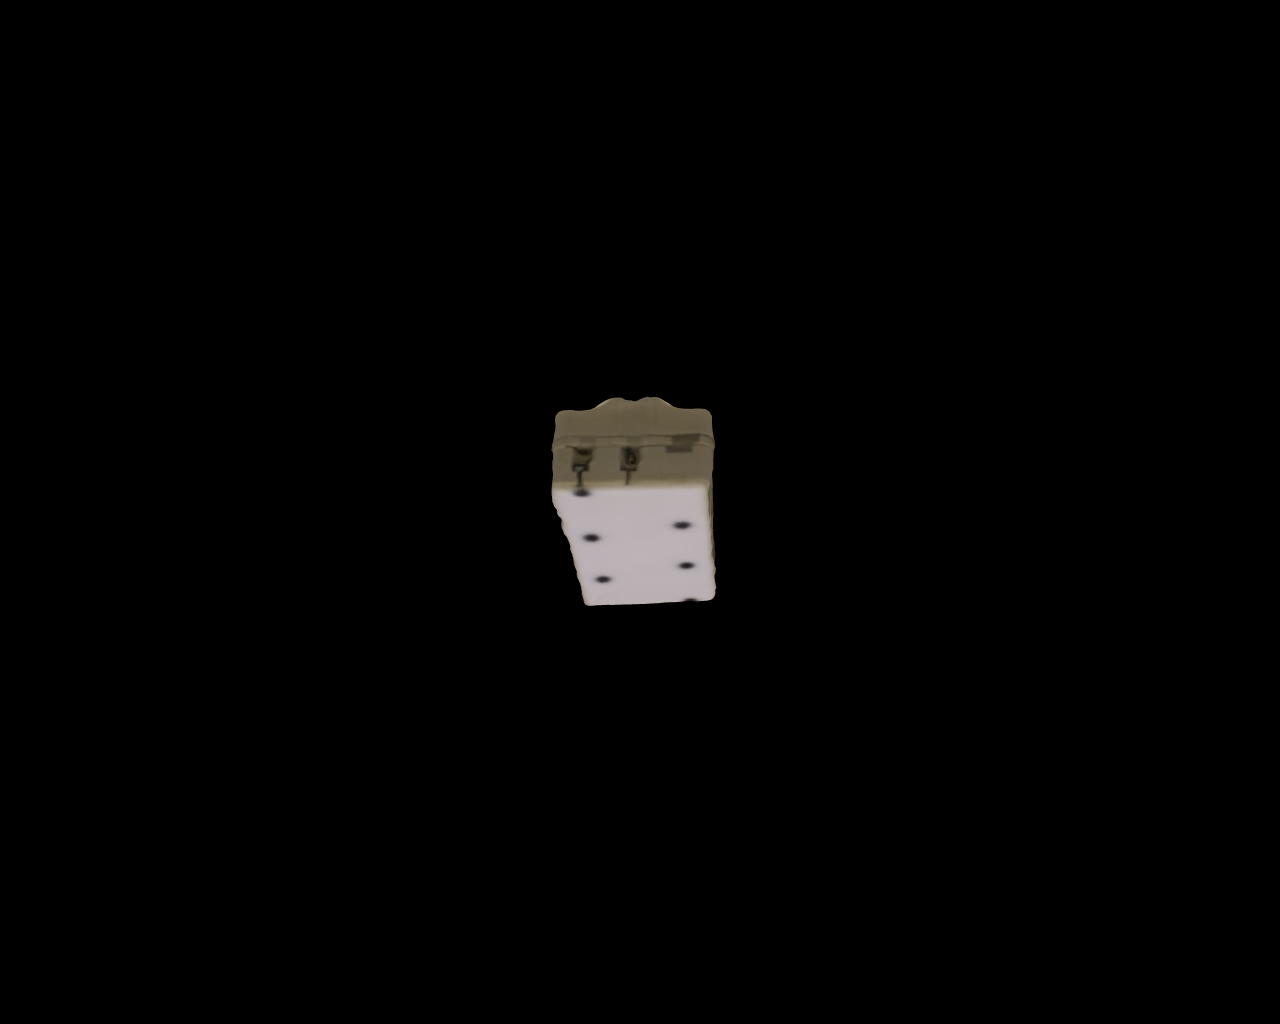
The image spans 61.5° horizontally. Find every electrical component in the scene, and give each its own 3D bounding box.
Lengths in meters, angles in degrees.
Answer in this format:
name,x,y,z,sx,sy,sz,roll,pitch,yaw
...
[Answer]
name,x,y,z,sx,sy,sz,roll,pitch,yaw
electrical component,0.001,-0.003,0.650,0.089,0.062,0.150,-2,-31,3
